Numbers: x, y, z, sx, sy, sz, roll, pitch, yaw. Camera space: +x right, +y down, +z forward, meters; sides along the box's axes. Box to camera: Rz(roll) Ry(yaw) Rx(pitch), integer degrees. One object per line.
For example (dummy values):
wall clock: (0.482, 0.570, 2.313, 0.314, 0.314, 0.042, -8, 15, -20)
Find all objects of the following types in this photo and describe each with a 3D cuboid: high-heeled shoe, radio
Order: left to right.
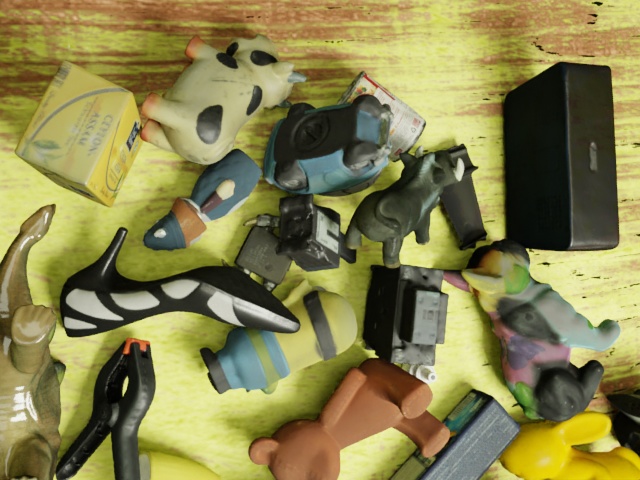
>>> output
high-heeled shoe: (-0.157, 0.087, 0.580, 0.249, 0.086, 0.145, 27, 102, 0)
radio: (0.306, -0.098, 0.697, 0.073, 0.131, 0.229, 1, 87, -15)

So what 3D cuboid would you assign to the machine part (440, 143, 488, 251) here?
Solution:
machine part: (0.185, -0.056, 0.713, 0.084, 0.039, 0.138, -17, 90, -20)

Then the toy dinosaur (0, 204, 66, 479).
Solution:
toy dinosaur: (-0.290, 0.198, 0.496, 0.105, 0.198, 0.471, 10, 85, -15)

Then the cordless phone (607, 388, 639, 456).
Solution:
cordless phone: (0.462, 0.299, 0.711, 0.089, 0.146, 0.184, -5, 86, -6)

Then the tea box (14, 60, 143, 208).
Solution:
tea box: (-0.230, -0.096, 0.539, 0.068, 0.170, 0.098, 25, 83, -11)

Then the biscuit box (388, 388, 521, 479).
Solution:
biscuit box: (0.161, 0.283, 0.680, 0.203, 0.059, 0.063, -42, 97, -12)

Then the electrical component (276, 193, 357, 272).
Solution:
electrical component: (-0.001, -0.002, 0.646, 0.048, 0.119, 0.075, -8, 71, 27)

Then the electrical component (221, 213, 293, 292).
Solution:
electrical component: (-0.070, 0.019, 0.639, 0.078, 0.045, 0.102, 34, 80, -9)

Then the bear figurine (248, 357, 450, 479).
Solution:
bear figurine: (0.030, 0.226, 0.616, 0.196, 0.132, 0.120, -36, 124, -19)

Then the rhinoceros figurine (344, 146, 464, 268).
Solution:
rhinoceros figurine: (0.100, -0.048, 0.621, 0.190, 0.073, 0.112, -37, 142, -44)

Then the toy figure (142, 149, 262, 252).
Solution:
toy figure: (-0.134, -0.039, 0.615, 0.058, 0.064, 0.154, 44, 82, 6)

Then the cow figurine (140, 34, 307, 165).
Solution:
cow figurine: (-0.100, -0.163, 0.603, 0.127, 0.085, 0.195, 31, 57, -9)

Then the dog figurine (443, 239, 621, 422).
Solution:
dog figurine: (0.247, 0.109, 0.690, 0.219, 0.108, 0.191, 28, 84, -7)

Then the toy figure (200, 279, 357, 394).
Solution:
toy figure: (-0.043, 0.121, 0.619, 0.180, 0.082, 0.089, -25, 50, -18)

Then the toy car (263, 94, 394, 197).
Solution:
toy car: (0.020, -0.101, 0.635, 0.102, 0.162, 0.109, 41, 50, -52)

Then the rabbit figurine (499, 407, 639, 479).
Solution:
rabbit figurine: (0.323, 0.292, 0.697, 0.173, 0.122, 0.162, 26, 88, 7)

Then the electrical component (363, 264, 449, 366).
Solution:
electrical component: (0.099, 0.085, 0.635, 0.058, 0.134, 0.115, 6, 84, -14)
